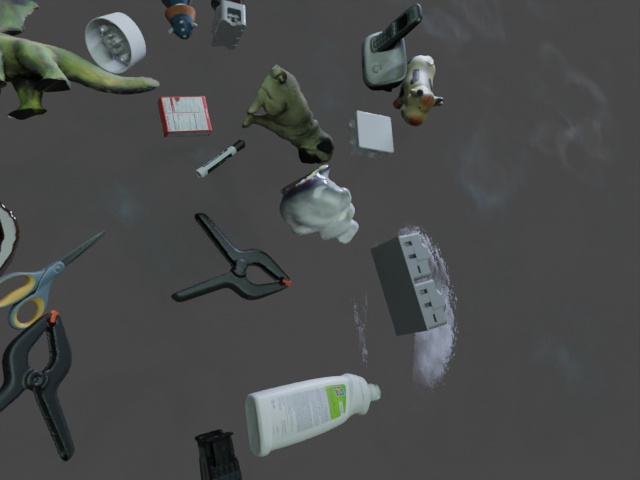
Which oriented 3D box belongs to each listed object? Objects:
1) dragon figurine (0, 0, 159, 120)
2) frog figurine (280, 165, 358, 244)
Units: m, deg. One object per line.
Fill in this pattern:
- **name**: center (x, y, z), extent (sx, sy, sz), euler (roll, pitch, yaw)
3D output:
- **dragon figurine**: center (-0.503, -0.326, 0.859), extent (0.413, 0.120, 0.246), euler (-13, 71, -30)
- **frog figurine**: center (0.003, -0.050, 1.002), extent (0.137, 0.123, 0.158), euler (-32, 99, 2)
